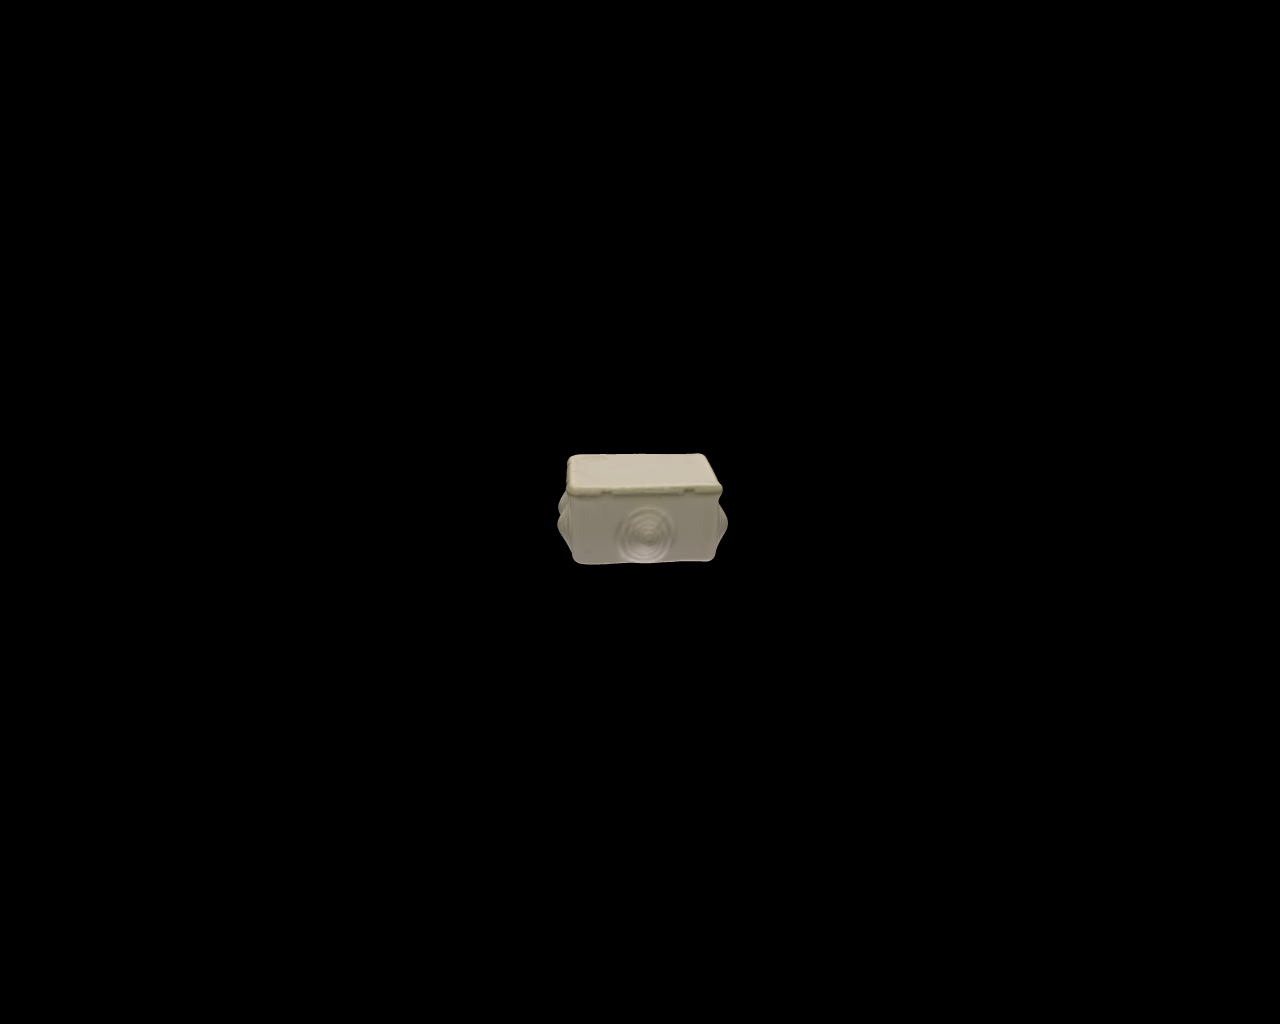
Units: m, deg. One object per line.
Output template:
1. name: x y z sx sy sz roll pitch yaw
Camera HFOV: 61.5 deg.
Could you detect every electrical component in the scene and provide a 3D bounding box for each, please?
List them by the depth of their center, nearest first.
1. electrical component: 0.001 -0.003 0.650 0.100 0.048 0.100 -1 16 -4
